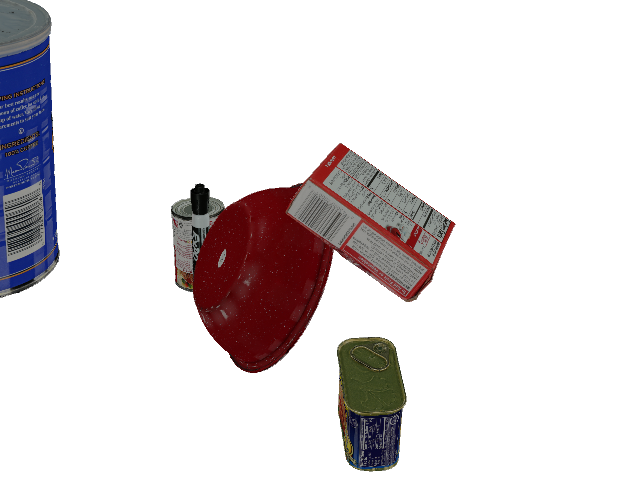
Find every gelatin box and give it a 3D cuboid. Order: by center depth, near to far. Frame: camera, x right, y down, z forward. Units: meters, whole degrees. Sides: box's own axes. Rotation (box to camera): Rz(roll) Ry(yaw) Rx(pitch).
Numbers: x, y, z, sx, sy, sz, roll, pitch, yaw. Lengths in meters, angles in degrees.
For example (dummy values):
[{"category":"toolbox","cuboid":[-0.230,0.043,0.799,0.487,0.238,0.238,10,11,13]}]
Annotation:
[{"category":"gelatin box","cuboid":[0.031,-0.012,0.621,0.089,0.030,0.073,36,26,0]}]

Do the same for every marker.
[{"category":"marker","cuboid":[-0.118,0.001,1.051,0.020,0.121,0.020,1,26,-1]}]

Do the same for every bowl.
[{"category":"bowl","cuboid":[-0.056,0.021,0.849,0.055,0.162,0.162,21,-10,-28]}]

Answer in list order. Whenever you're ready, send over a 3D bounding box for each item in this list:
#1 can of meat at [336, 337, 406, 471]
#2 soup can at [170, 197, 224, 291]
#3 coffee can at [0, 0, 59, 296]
[{"category":"can of meat","cuboid":[0.046,0.157,1.021,0.057,0.084,0.102,-3,37,-4]},{"category":"soup can","cuboid":[-0.150,0.004,1.328,0.068,0.102,0.068,0,25,0]},{"category":"coffee can","cuboid":[-0.194,-0.052,0.572,0.103,0.140,0.103,4,28,-2]}]
